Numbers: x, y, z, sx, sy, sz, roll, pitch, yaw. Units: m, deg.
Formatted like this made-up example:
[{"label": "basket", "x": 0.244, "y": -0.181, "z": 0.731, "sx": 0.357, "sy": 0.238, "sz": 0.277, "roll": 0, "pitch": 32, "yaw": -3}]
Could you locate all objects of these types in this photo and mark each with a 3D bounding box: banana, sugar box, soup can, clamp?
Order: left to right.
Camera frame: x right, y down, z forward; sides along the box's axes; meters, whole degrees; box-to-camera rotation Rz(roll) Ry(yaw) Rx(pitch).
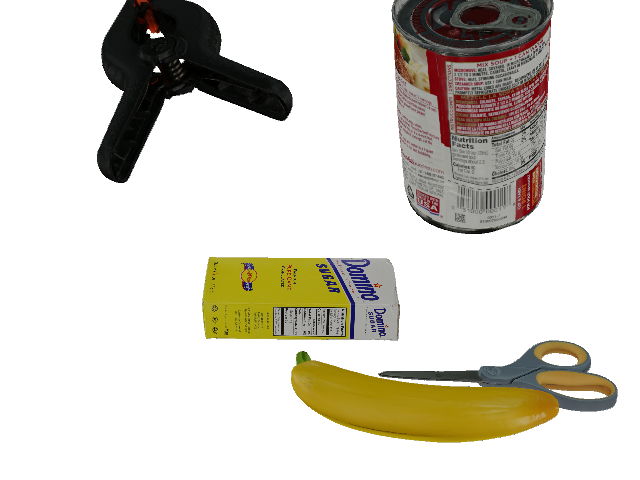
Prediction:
[{"label": "clamp", "x": -0.085, "y": -0.110, "z": 0.676, "sx": 0.120, "sy": 0.171, "sz": 0.039, "roll": -12, "pitch": -42, "yaw": -3}, {"label": "sugar box", "x": -0.018, "y": 0.052, "z": 0.985, "sx": 0.176, "sy": 0.048, "sz": 0.093, "roll": -2, "pitch": 27, "yaw": -1}, {"label": "banana", "x": 0.056, "y": 0.105, "z": 0.717, "sx": 0.198, "sy": 0.037, "sz": 0.069, "roll": 9, "pitch": 34, "yaw": 26}, {"label": "soup can", "x": 0.069, "y": -0.061, "z": 0.483, "sx": 0.068, "sy": 0.102, "sz": 0.068, "roll": -5, "pitch": 42, "yaw": 4}]

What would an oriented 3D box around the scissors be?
[{"label": "scissors", "x": 0.155, "y": 0.108, "z": 0.925, "sx": 0.202, "sy": 0.016, "sz": 0.096, "roll": 10, "pitch": 29, "yaw": 6}]
